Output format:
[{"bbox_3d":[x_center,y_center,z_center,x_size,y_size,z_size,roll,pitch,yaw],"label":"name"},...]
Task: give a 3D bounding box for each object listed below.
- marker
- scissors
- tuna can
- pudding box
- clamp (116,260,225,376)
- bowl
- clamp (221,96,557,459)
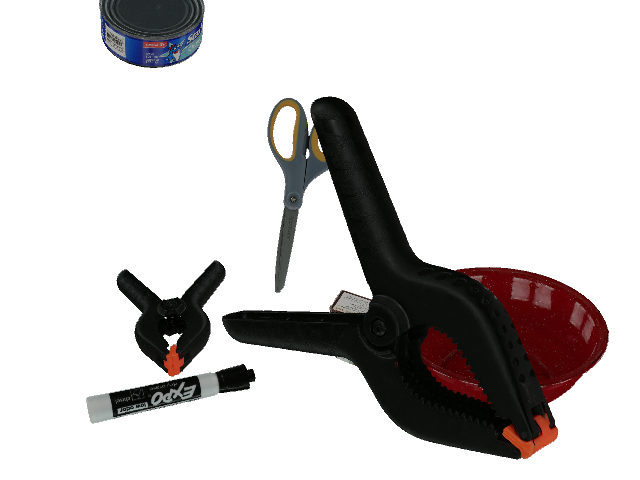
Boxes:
[{"bbox_3d":[-0.105,0.108,0.763,0.121,0.020,0.020,-10,3,-17],"label":"marker"},{"bbox_3d":[-0.009,-0.050,1.098,0.096,0.202,0.016,-6,-10,-5],"label":"scissors"},{"bbox_3d":[-0.140,-0.182,0.887,0.086,0.086,0.034,0,-41,-9],"label":"tuna can"},{"bbox_3d":[0.069,0.115,1.250,0.114,0.090,0.039,16,46,24],"label":"pudding box"},{"bbox_3d":[-0.149,0.076,1.145,0.120,0.039,0.171,-16,39,-8],"label":"clamp"},{"bbox_3d":[0.136,0.084,0.825,0.162,0.055,0.162,0,31,0],"label":"bowl"},{"bbox_3d":[0.040,0.032,0.565,0.210,0.165,0.036,34,30,30],"label":"clamp"}]
